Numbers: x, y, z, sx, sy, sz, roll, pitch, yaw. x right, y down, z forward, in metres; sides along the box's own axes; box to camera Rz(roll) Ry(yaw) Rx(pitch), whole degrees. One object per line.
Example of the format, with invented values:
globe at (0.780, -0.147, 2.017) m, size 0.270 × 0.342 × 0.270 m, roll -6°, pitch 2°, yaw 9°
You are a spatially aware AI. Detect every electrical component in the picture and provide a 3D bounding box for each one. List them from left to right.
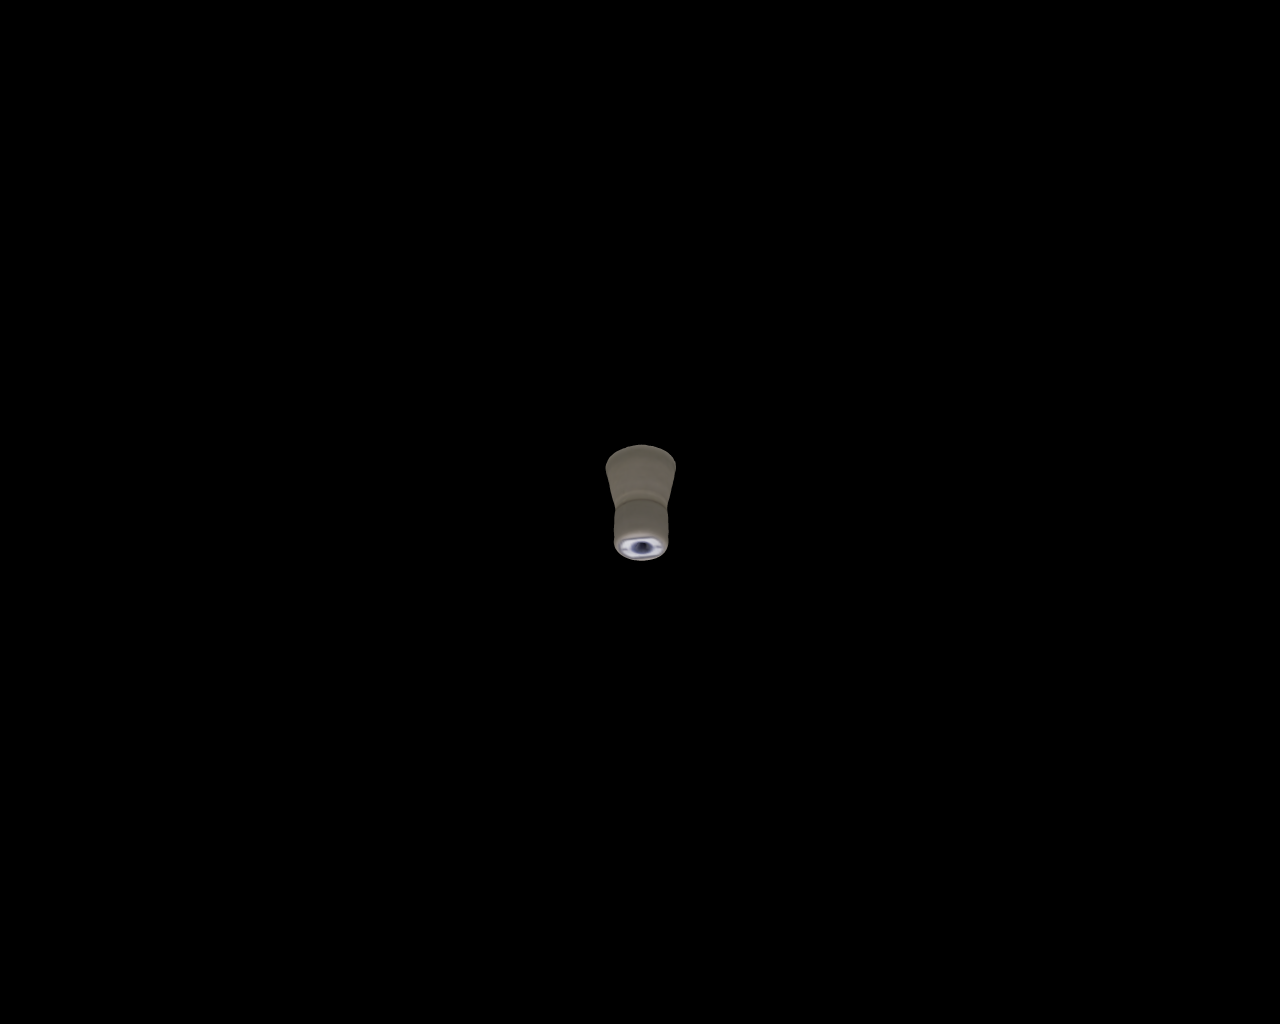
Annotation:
electrical component at (0.001, -0.003, 0.650) m, size 0.044 × 0.065 × 0.044 m, roll 0°, pitch -35°, yaw 0°
